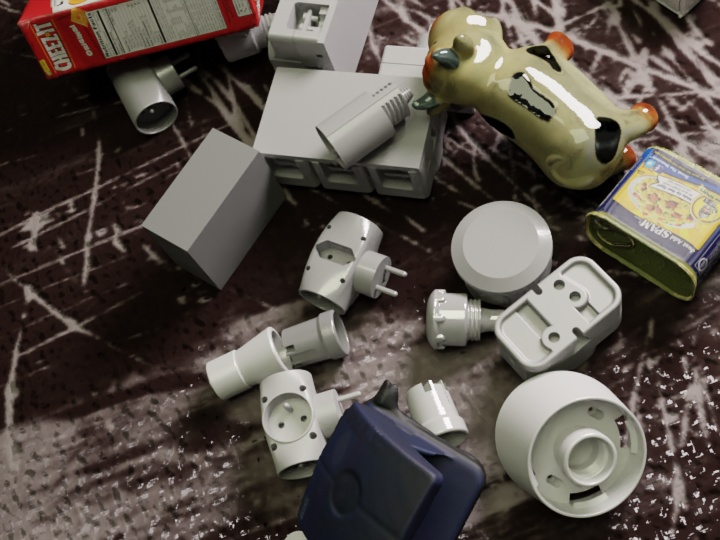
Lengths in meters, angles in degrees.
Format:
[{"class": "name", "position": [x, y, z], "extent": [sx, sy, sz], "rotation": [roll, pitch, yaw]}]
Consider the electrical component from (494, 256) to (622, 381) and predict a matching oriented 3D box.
[{"class": "electrical component", "position": [0.155, 0.042, 0.834], "extent": [0.095, 0.059, 0.053], "rotation": [-38, 63, -5]}]

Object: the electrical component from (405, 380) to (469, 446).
[{"class": "electrical component", "position": [0.058, 0.114, 0.838], "extent": [0.040, 0.040, 0.046], "rotation": [-22, 59, 3]}]

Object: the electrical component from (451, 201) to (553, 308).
[{"class": "electrical component", "position": [0.117, -0.011, 0.872], "extent": [0.080, 0.051, 0.080], "rotation": [-5, 65, 11]}]

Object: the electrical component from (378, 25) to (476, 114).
[{"class": "electrical component", "position": [0.067, -0.187, 0.965], "extent": [0.083, 0.047, 0.075], "rotation": [7, 71, 17]}]

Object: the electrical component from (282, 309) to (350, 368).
[{"class": "electrical component", "position": [-0.037, 0.058, 0.886], "extent": [0.046, 0.040, 0.040], "rotation": [-19, 63, 11]}]

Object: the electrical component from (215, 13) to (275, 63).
[{"class": "electrical component", "position": [-0.102, -0.227, 1.029], "extent": [0.078, 0.040, 0.040], "rotation": [-17, 63, 6]}]

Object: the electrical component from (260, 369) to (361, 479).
[{"class": "electrical component", "position": [-0.035, 0.118, 0.855], "extent": [0.079, 0.044, 0.077], "rotation": [-17, 63, 5]}]

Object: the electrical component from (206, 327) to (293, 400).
[{"class": "electrical component", "position": [-0.094, 0.080, 0.889], "extent": [0.065, 0.044, 0.044], "rotation": [-25, 63, 7]}]

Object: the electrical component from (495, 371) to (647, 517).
[{"class": "electrical component", "position": [0.155, 0.128, 0.785], "extent": [0.099, 0.064, 0.099], "rotation": [-2, 100, -11]}]

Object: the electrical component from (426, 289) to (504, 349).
[{"class": "electrical component", "position": [0.085, 0.040, 0.862], "extent": [0.062, 0.048, 0.048], "rotation": [1, 66, 7]}]

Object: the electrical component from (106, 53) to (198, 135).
[{"class": "electrical component", "position": [-0.194, -0.181, 1.029], "extent": [0.079, 0.043, 0.077], "rotation": [-31, 63, -1]}]

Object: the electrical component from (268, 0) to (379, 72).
[{"class": "electrical component", "position": [-0.031, -0.248, 0.993], "extent": [0.062, 0.089, 0.150], "rotation": [10, 69, 18]}]

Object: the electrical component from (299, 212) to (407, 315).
[{"class": "electrical component", "position": [0.000, 0.000, 0.900], "extent": [0.079, 0.043, 0.077], "rotation": [20, 72, 21]}]

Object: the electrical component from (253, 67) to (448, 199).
[{"class": "electrical component", "position": [-0.006, -0.119, 0.945], "extent": [0.150, 0.061, 0.089], "rotation": [7, 68, 17]}]

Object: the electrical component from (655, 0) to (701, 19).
[{"class": "electrical component", "position": [0.279, -0.274, 0.945], "extent": [0.061, 0.061, 0.096], "rotation": [-43, 64, -7]}]

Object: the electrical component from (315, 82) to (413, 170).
[{"class": "electrical component", "position": [0.009, -0.123, 0.882], "extent": [0.081, 0.043, 0.043], "rotation": [-36, 63, -4]}]
